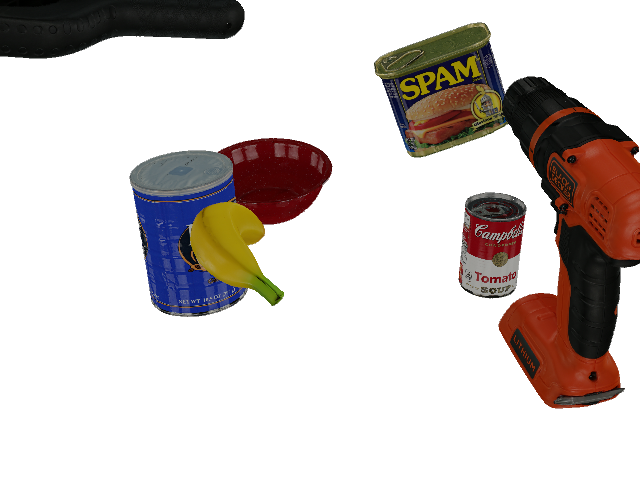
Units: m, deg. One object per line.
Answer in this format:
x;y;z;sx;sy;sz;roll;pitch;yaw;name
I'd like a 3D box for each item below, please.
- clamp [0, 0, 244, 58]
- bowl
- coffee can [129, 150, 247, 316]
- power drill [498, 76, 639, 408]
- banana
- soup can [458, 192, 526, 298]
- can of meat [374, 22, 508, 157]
-0.145;-0.145;0.644;0.171;0.039;0.120;-11;31;-29;clamp
-0.066;-0.066;1.322;0.162;0.055;0.162;-2;33;1;bowl
-0.132;-0.008;1.086;0.103;0.140;0.103;-4;26;2;coffee can
0.161;0.002;0.711;0.057;0.188;0.184;-9;36;-10;power drill
-0.068;0.002;0.814;0.037;0.069;0.198;-43;15;7;banana
0.193;0.006;1.210;0.068;0.102;0.068;1;28;-1;soup can
0.108;-0.129;0.924;0.102;0.084;0.057;-18;26;9;can of meat
